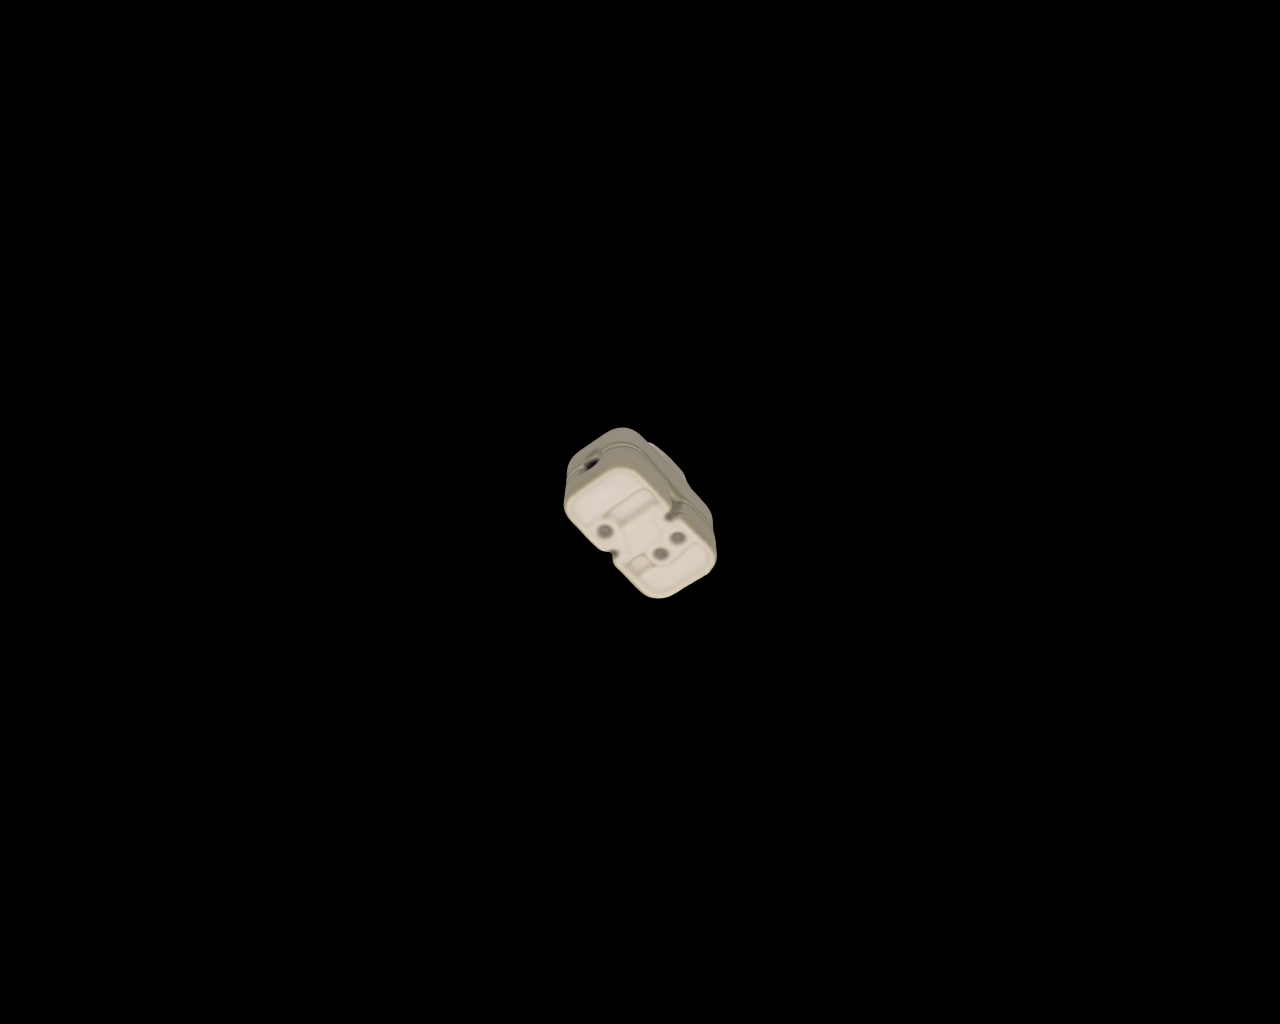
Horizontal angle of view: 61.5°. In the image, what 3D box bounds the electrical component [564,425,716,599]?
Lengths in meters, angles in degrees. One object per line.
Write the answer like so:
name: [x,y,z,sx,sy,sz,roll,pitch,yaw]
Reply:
electrical component: [0.001,-0.003,0.650,0.053,0.095,0.059,-33,28,20]
